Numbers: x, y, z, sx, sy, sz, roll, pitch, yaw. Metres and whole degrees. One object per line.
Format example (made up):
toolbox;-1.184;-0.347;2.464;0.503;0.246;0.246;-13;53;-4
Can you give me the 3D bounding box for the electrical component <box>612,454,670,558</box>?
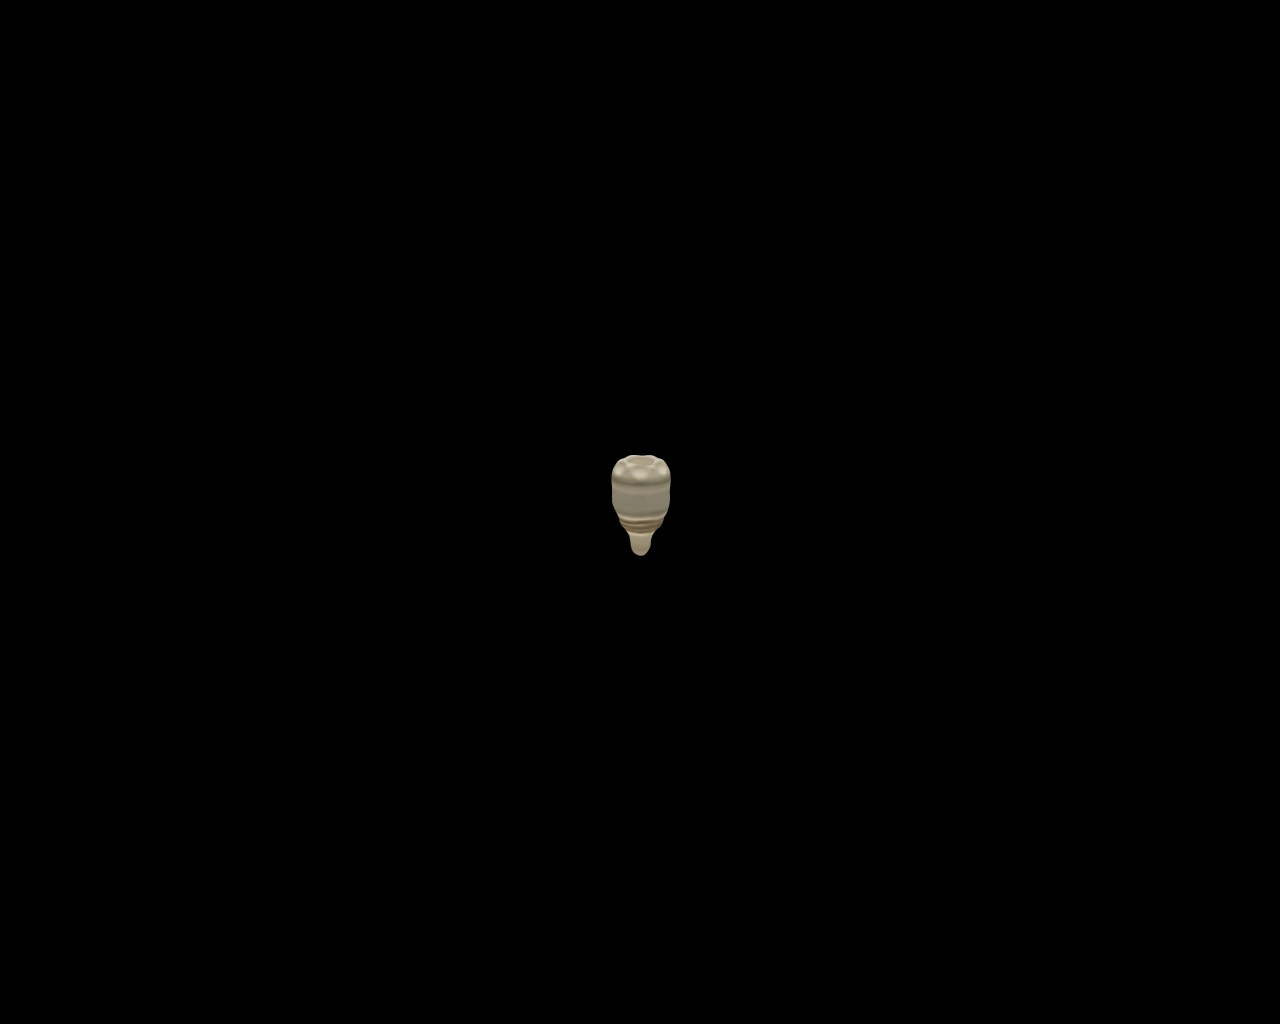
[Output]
electrical component;0.001;-0.003;0.650;0.035;0.061;0.035;0;17;0
